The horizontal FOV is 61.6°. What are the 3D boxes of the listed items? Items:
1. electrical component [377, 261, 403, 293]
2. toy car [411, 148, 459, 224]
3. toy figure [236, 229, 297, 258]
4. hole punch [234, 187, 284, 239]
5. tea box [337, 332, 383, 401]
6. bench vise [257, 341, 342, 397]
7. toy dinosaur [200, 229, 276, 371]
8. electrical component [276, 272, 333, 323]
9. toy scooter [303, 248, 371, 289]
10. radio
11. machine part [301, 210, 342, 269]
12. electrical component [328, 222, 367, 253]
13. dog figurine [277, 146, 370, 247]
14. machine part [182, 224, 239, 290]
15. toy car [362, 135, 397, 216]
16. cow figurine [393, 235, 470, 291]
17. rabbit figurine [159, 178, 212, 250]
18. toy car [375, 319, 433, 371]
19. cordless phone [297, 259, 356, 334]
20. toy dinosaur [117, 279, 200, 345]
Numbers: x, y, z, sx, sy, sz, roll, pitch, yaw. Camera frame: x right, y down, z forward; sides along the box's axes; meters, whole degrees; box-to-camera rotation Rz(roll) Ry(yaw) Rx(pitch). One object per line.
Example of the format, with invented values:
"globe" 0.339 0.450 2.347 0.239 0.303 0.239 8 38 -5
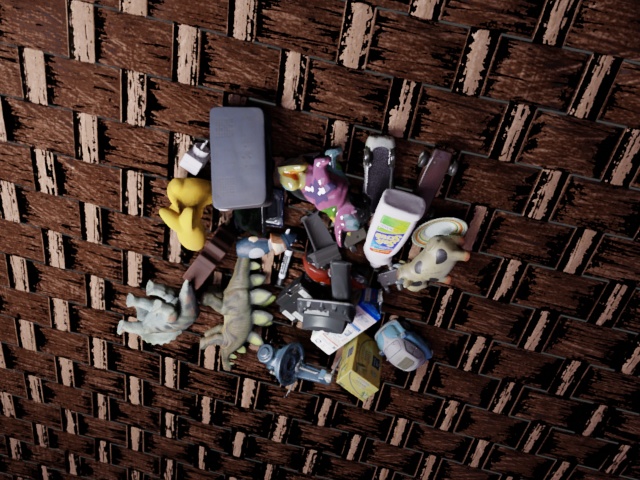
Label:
"electrical component" 0.179 0.094 1.390 0.063 0.021 0.093 -17 115 20
"toy car" 0.246 -0.123 1.234 0.089 0.053 0.202 15 126 -3
"toy figure" -0.132 0.012 1.357 0.155 0.064 0.058 -8 79 2
"hole punch" -0.151 -0.079 1.332 0.116 0.092 0.142 24 129 33
"tea box" 0.111 0.335 1.455 0.098 0.170 0.068 37 119 -12
"bench vise" -0.057 0.356 1.484 0.241 0.129 0.223 9 148 33
"toy dinosaur" -0.223 0.177 1.477 0.199 0.105 0.470 7 116 -1
"electrical component" -0.049 0.165 1.451 0.115 0.058 0.134 43 126 -12
"toy scooter" 0.033 0.098 1.392 0.184 0.075 0.135 23 137 3
"radio" -0.177 -0.185 1.221 0.131 0.073 0.229 -1 93 10
"machine part" -0.003 -0.004 1.326 0.084 0.039 0.139 -21 86 -7
"electrical component" 0.070 -0.020 1.337 0.078 0.045 0.102 -37 112 -3
"dog figurine" 0.012 -0.093 1.247 0.192 0.108 0.219 -9 108 23
"machine part" -0.282 0.042 1.371 0.056 0.179 0.179 37 120 -9
"toy car" 0.136 -0.145 1.244 0.074 0.056 0.201 2 121 3
"cow figurine" 0.261 0.062 1.308 0.127 0.085 0.194 12 139 -13
"rabbit figurine" -0.309 -0.061 1.297 0.122 0.162 0.173 -3 89 6
"toy car" 0.226 0.300 1.453 0.161 0.103 0.109 38 120 -9
"cordless phone" 0.013 0.132 1.334 0.147 0.089 0.184 5 115 18
"toy dinosaur" -0.397 0.192 1.430 0.405 0.131 0.192 -18 152 40
